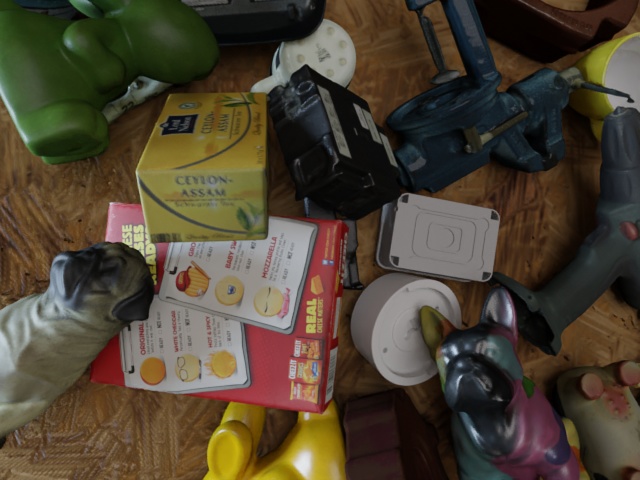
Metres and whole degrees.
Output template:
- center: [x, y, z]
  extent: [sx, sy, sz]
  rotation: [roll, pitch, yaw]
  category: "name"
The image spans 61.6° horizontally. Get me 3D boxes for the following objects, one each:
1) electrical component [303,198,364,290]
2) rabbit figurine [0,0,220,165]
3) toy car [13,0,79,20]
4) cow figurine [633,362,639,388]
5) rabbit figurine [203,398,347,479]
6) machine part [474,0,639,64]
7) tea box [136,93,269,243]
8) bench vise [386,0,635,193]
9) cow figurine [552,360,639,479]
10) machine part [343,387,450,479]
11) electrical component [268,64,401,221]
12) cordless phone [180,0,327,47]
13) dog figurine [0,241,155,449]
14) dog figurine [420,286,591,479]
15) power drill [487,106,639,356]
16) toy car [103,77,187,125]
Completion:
- center: [-0.001, -0.002, 0.548]
  extent: [0.075, 0.048, 0.119]
  rotation: [-11, 89, -10]
  category: "electrical component"
- center: [-0.174, -0.155, 0.444]
  extent: [0.170, 0.121, 0.159]
  rotation: [-24, 92, -17]
  category: "rabbit figurine"
- center: [-0.267, -0.232, 0.479]
  extent: [0.109, 0.162, 0.102]
  rotation: [27, 124, 5]
  category: "toy car"
- center: [0.406, 0.157, 0.605]
  extent: [0.098, 0.068, 0.167]
  rotation: [18, 86, -15]
  category: "cow figurine"
- center: [-0.046, 0.228, 0.502]
  extent: [0.173, 0.122, 0.162]
  rotation: [-26, 98, 10]
  category: "rabbit figurine"
- center: [0.250, -0.315, 0.585]
  extent: [0.201, 0.087, 0.201]
  rotation: [23, 85, -9]
  category: "machine part"
- center: [-0.092, -0.071, 0.469]
  extent: [0.098, 0.170, 0.068]
  rotation: [-3, 125, -6]
  category: "tea box"
- center: [0.152, -0.163, 0.536]
  extent: [0.224, 0.129, 0.240]
  rotation: [-25, 110, 8]
  category: "bench vise"
- center: [0.310, 0.229, 0.567]
  extent: [0.085, 0.127, 0.195]
  rotation: [-19, 77, -10]
  category: "cow figurine"
- center: [0.079, 0.224, 0.485]
  extent: [0.056, 0.179, 0.179]
  rotation: [-23, 92, 16]
  category: "machine part"
- center: [0.020, -0.083, 0.503]
  extent: [0.058, 0.134, 0.115]
  rotation: [-26, 67, 30]
  category: "electrical component"
- center: [-0.062, -0.269, 0.517]
  extent: [0.147, 0.088, 0.184]
  rotation: [0, 47, 10]
  category: "cordless phone"
- center: [-0.231, 0.075, 0.454]
  extent: [0.190, 0.172, 0.121]
  rotation: [-40, 119, -19]
  category: "dog figurine"
- center: [0.172, 0.152, 0.512]
  extent: [0.109, 0.191, 0.219]
  rotation: [-18, 89, 27]
  category: "dog figurine"
- center: [0.277, 0.007, 0.562]
  extent: [0.207, 0.086, 0.231]
  rotation: [-38, 115, -10]
  category: "power drill"
- center: [-0.195, -0.159, 0.517]
  extent: [0.202, 0.056, 0.073]
  rotation: [-35, 94, -9]
  category: "toy car"
